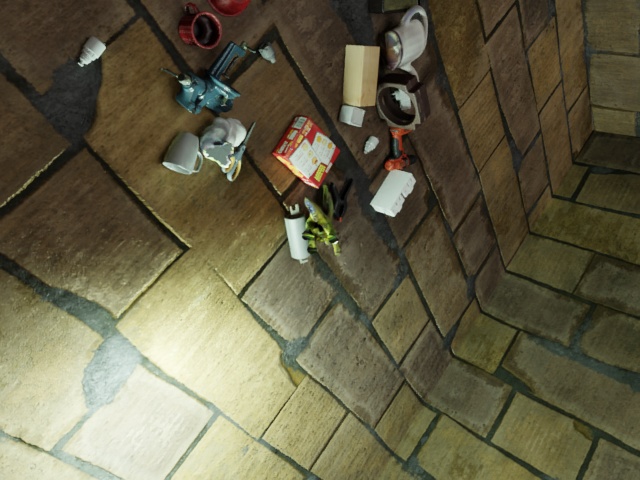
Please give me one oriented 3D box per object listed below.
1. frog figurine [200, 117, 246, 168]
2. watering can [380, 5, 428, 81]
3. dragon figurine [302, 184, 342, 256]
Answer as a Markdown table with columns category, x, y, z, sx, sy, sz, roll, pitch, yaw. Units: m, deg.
| category | x | y | z | sx | sy | sz | roll | pitch | yaw |
| --- | --- | --- | --- | --- | --- | --- | --- | --- | --- |
| frog figurine | -0.284 | -0.309 | 1.517 | 0.123 | 0.163 | 0.134 | 3 | -35 | 5 |
| watering can | 0.331 | -0.717 | 1.982 | 0.227 | 0.339 | 0.105 | -33 | 52 | -26 |
| dragon figurine | 0.006 | -0.093 | 1.846 | 0.122 | 0.249 | 0.401 | -5 | -40 | 8 |
